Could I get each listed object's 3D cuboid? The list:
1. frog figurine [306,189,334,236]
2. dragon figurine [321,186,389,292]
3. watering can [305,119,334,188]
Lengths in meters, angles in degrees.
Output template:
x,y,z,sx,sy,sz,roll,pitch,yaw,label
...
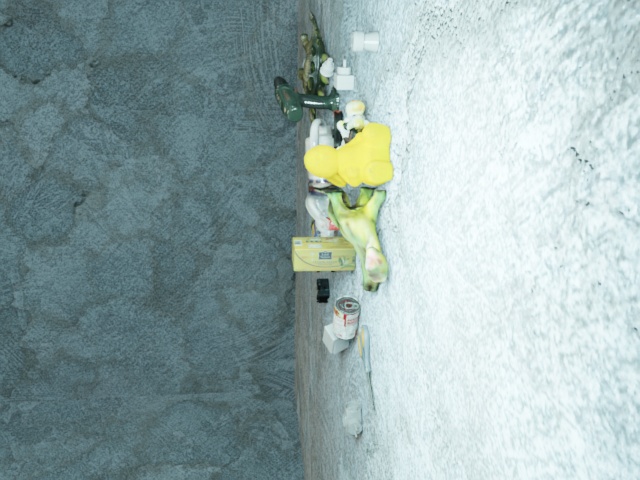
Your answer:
x,y,z,sx,sy,sz,roll,pitch,yaw,label
0.005,-0.085,1.687,0.139,0.122,0.158,31,-68,60,frog figurine
0.080,-0.002,1.148,0.412,0.122,0.241,-130,-149,-81,dragon figurine
0.014,-0.284,1.688,0.351,0.104,0.222,-49,136,-75,watering can
